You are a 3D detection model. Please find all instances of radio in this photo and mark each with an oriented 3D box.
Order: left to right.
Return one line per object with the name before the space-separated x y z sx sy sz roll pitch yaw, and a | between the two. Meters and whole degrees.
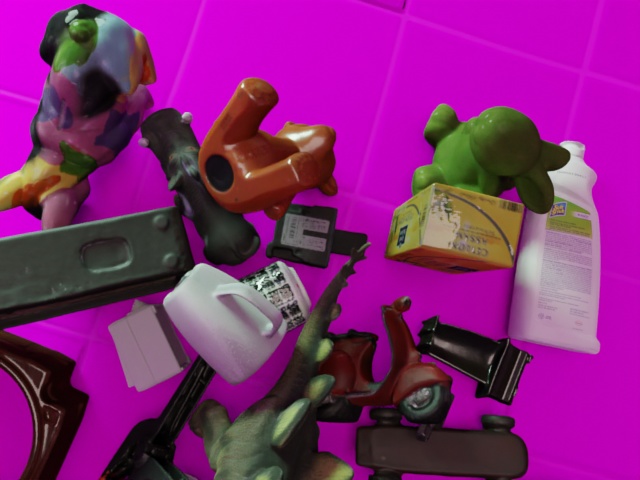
radio | -0.247 0.032 0.547 0.229 0.131 0.073 -14 83 -26

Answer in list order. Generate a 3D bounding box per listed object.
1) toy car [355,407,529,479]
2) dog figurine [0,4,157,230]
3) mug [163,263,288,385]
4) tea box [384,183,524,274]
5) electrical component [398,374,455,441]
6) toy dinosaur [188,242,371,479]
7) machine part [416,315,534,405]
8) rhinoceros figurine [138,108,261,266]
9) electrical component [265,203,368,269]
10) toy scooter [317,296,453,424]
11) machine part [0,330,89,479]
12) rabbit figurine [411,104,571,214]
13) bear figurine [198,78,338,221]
toy car | 0.140 0.245 0.624 0.202 0.053 0.089 3 69 -3
dog figurine | -0.269 -0.113 0.573 0.108 0.191 0.219 24 68 -8
mug | -0.091 0.072 0.512 0.107 0.109 0.081 42 52 -10
tea box | 0.138 -0.005 0.590 0.098 0.169 0.068 13 82 -2
electrical component | 0.117 0.183 0.615 0.063 0.021 0.094 23 44 17
toy dinosaur | -0.054 0.220 0.519 0.105 0.199 0.471 27 68 -27
machine part | 0.182 0.140 0.646 0.139 0.039 0.084 28 88 -3
rhinoceros figurine | -0.137 -0.055 0.605 0.073 0.112 0.190 -29 95 -4
electrical component | -0.001 -0.002 0.641 0.119 0.048 0.074 14 84 -1
toy scooter | 0.056 0.133 0.598 0.184 0.075 0.135 -12 64 32
machine part | -0.376 0.200 0.575 0.201 0.087 0.201 23 85 -2
rabbit figurine | 0.193 -0.086 0.601 0.159 0.170 0.121 24 84 -1
bear figurine | -0.028 -0.092 0.571 0.196 0.132 0.120 -23 83 -50
